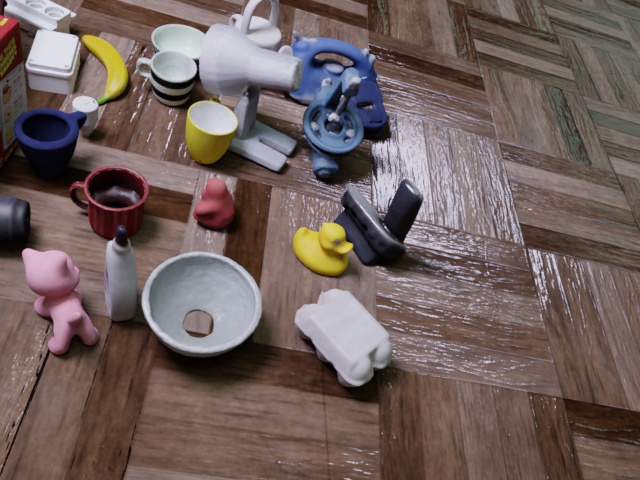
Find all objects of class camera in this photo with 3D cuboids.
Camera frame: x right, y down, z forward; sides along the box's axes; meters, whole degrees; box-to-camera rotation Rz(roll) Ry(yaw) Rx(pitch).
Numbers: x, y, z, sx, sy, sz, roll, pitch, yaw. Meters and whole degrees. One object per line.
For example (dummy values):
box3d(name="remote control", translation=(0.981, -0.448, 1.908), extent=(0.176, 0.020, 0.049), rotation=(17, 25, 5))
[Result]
box3d(name="camera", translation=(-0.480, -0.023, 0.787), extent=(0.137, 0.100, 0.143), rotation=(3, 51, -19))

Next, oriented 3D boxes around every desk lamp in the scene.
box3d(name="desk lamp", translation=(-0.123, -0.266, 1.052), extent=(0.203, 0.213, 0.118), rotation=(25, 48, 0))

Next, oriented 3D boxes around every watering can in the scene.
box3d(name="watering can", translation=(-0.125, -0.417, 1.189), extent=(0.173, 0.194, 0.101), rotation=(29, 48, 4))

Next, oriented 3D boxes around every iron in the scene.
box3d(name="iron", translation=(0.035, -0.379, 1.256), extent=(0.259, 0.141, 0.118), rotation=(1, 52, -21))

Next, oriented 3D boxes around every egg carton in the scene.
box3d(name="egg carton", translation=(0.037, 0.147, 0.871), extent=(0.107, 0.069, 0.150), rotation=(-31, 68, -37))

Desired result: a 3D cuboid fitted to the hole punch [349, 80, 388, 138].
box3d(name="hole punch", translation=(0.090, -0.279, 1.229), extent=(0.109, 0.091, 0.101), rotation=(-10, 57, -28))

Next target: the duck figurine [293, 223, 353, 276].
box3d(name="duck figurine", translation=(0.009, 0.003, 0.967), extent=(0.104, 0.086, 0.078), rotation=(31, 48, 6))

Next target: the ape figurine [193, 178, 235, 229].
box3d(name="ape figurine", translation=(-0.174, -0.067, 0.950), extent=(0.078, 0.092, 0.076), rotation=(-31, 68, -37))

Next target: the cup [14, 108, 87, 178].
box3d(name="cup", translation=(-0.425, -0.154, 0.921), extent=(0.091, 0.095, 0.118), rotation=(36, 49, 10))

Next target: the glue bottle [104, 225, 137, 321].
box3d(name="glue bottle", translation=(-0.269, 0.036, 0.772), extent=(0.037, 0.173, 0.078), rotation=(-10, 56, -27))

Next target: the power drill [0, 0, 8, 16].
box3d(name="power drill", translation=(-0.560, -0.371, 0.970), extent=(0.076, 0.208, 0.229), rotation=(0, 52, -21))

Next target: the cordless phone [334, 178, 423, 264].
box3d(name="cordless phone", translation=(0.110, -0.059, 0.992), extent=(0.094, 0.185, 0.147), rotation=(-23, 63, -34))

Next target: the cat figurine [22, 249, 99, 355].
box3d(name="cat figurine", translation=(-0.342, 0.069, 0.754), extent=(0.067, 0.117, 0.127), rotation=(-21, 62, -33))

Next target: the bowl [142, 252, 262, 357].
box3d(name="bowl", translation=(-0.171, 0.103, 0.822), extent=(0.168, 0.074, 0.167), rotation=(11, 49, -13))

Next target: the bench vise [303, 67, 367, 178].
box3d(name="bench vise", translation=(0.018, -0.257, 1.095), extent=(0.122, 0.219, 0.207), rotation=(-8, 55, -26))
